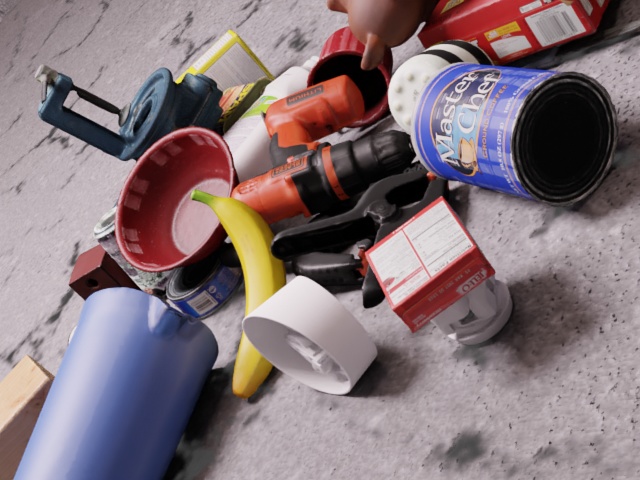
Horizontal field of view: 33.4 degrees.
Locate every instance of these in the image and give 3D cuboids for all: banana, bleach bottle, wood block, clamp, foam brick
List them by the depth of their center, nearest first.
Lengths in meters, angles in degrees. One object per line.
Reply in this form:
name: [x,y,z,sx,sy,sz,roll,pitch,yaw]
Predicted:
clamp: [0.043,-0.014,0.914,0.120,0.039,0.171,25,47,27]
banana: [-0.063,0.042,0.962,0.069,0.037,0.198,-14,72,-2]
clamp: [-0.007,0.001,1.008,0.164,0.036,0.210,-36,29,-4]
wood block: [-0.319,0.227,1.054,0.206,0.090,0.090,-50,28,-12]
foam brick: [-0.235,0.048,1.207,0.053,0.078,0.051,-28,30,27]
bleach bottle: [-0.063,-0.120,1.235,0.103,0.068,0.250,5,51,51]

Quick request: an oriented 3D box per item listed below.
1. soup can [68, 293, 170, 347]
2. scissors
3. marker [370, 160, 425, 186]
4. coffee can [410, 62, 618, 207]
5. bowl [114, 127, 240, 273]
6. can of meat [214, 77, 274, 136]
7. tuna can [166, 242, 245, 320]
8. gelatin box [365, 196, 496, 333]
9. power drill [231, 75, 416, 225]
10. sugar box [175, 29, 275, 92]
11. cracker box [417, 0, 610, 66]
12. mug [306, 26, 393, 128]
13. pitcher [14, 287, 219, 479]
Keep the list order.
soup can: [-0.203,0.102,1.100,0.102,0.068,0.068,-23,34,35]
scissors: [0.197,-0.156,0.986,0.202,0.016,0.096,0,48,54]
marker: [0.097,-0.067,0.994,0.121,0.020,0.020,-22,34,34]
coffee can: [0.153,-0.088,0.859,0.102,0.102,0.140,-49,28,-10]
bowl: [-0.136,-0.034,1.106,0.162,0.055,0.162,-16,60,30]
can of meat: [-0.099,-0.150,1.328,0.084,0.057,0.102,0,49,56]
tuna can: [-0.119,0.040,1.112,0.086,0.033,0.086,-32,29,20]
gelatin box: [0.078,0.017,0.764,0.073,0.030,0.089,-37,28,8]
power drill: [0.005,-0.095,1.053,0.184,0.057,0.187,-19,29,14]
sugar box: [-0.147,-0.180,1.393,0.176,0.093,0.048,-42,26,2]
cracker box: [0.208,-0.258,1.039,0.164,0.072,0.213,-15,33,42]
mug: [0.033,-0.172,1.166,0.081,0.093,0.117,-77,6,-54]
pitcher: [-0.189,0.177,0.930,0.145,0.149,0.242,1,49,21]
